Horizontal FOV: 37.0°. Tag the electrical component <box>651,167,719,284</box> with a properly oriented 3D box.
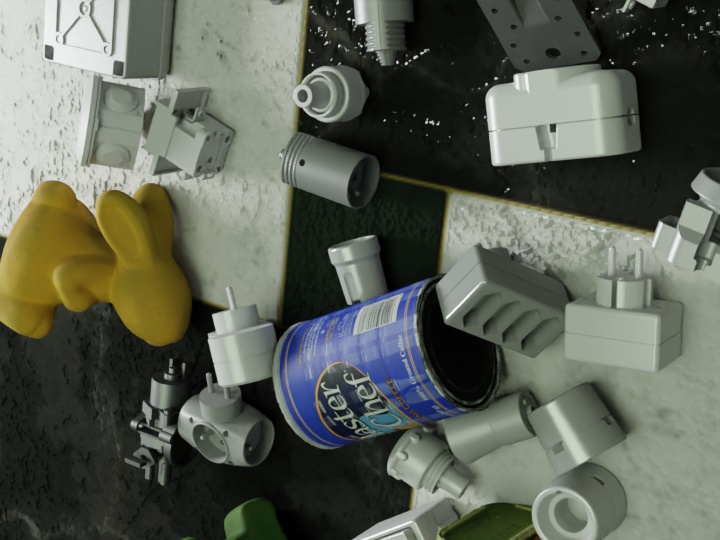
[{"bbox_3d":[0.228,-0.028,0.667,0.078,0.058,0.057,27,117,29],"label":"electrical component"}]

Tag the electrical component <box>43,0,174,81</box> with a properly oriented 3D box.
[{"bbox_3d":[-0.220,-0.228,0.940,0.109,0.056,0.108,18,109,31],"label":"electrical component"}]

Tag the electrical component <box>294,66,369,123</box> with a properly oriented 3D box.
[{"bbox_3d":[-0.025,-0.134,0.820,0.043,0.062,0.043,8,104,33],"label":"electrical component"}]

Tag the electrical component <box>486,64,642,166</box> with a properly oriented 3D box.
[{"bbox_3d":[0.135,-0.104,0.719,0.095,0.054,0.059,-2,98,35],"label":"electrical component"}]

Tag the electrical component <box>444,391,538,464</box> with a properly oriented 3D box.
[{"bbox_3d":[0.101,0.114,0.796,0.065,0.044,0.044,-23,86,31],"label":"electrical component"}]

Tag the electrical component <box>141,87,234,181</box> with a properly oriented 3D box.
[{"bbox_3d":[-0.146,-0.113,0.921,0.064,0.042,0.081,33,117,22],"label":"electrical component"}]

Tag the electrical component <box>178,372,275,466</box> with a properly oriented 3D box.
[{"bbox_3d":[-0.120,0.126,0.943,0.077,0.044,0.079,15,125,32],"label":"electrical component"}]

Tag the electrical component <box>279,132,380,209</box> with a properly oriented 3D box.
[{"bbox_3d":[-0.029,-0.080,0.845,0.081,0.043,0.043,22,111,30],"label":"electrical component"}]

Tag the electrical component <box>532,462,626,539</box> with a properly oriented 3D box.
[{"bbox_3d":[0.155,0.170,0.765,0.055,0.047,0.055,8,104,34],"label":"electrical component"}]

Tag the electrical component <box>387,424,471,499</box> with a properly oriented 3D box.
[{"bbox_3d":[0.056,0.152,0.833,0.062,0.048,0.048,33,117,18],"label":"electrical component"}]

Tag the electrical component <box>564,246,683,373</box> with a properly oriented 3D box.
[{"bbox_3d":[0.177,0.023,0.719,0.066,0.047,0.076,7,103,34],"label":"electrical component"}]

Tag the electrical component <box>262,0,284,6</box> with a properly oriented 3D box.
[{"bbox_3d":[-0.076,-0.268,0.836,0.100,0.048,0.099,-42,75,33],"label":"electrical component"}]

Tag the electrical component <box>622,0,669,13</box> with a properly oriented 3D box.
[{"bbox_3d":[0.175,-0.198,0.678,0.055,0.048,0.066,33,117,17],"label":"electrical component"}]

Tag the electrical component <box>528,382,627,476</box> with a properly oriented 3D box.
[{"bbox_3d":[0.150,0.110,0.752,0.055,0.055,0.047,-38,74,34],"label":"electrical component"}]

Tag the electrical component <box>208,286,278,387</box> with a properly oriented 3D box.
[{"bbox_3d":[-0.098,0.049,0.876,0.052,0.138,0.073,-14,91,-8],"label":"electrical component"}]

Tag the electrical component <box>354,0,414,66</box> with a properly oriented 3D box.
[{"bbox_3d":[0.018,-0.191,0.790,0.043,0.043,0.081,2,100,35],"label":"electrical component"}]

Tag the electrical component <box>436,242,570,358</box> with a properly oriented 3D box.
[{"bbox_3d":[0.099,0.010,0.761,0.047,0.083,0.075,-49,33,31],"label":"electrical component"}]

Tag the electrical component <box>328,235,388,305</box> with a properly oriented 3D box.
[{"bbox_3d":[0.000,0.000,0.844,0.040,0.040,0.046,-11,99,36],"label":"electrical component"}]

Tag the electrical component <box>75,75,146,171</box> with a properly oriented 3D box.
[{"bbox_3d":[-0.219,-0.127,0.942,0.080,0.051,0.080,-172,90,-73],"label":"electrical component"}]

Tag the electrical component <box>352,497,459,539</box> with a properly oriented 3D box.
[{"bbox_3d":[0.044,0.224,0.845,0.096,0.061,0.061,-30,82,35],"label":"electrical component"}]
